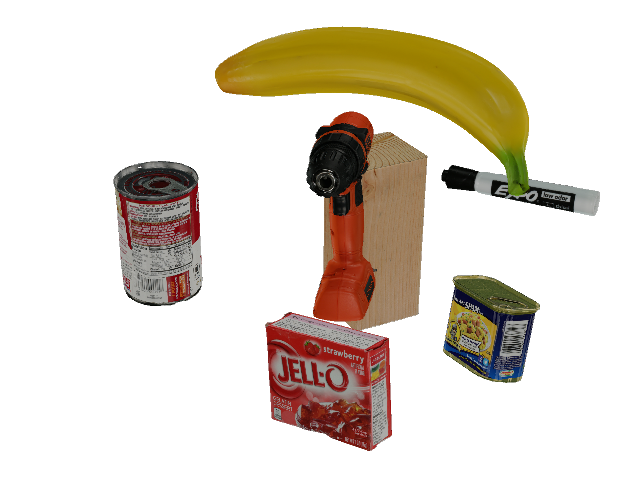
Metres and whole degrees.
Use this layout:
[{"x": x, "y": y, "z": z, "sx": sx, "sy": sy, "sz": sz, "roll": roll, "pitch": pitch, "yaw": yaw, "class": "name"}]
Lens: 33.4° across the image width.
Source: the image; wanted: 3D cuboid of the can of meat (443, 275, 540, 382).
[{"x": 0.177, "y": 0.093, "z": 1.123, "sx": 0.057, "sy": 0.084, "sz": 0.102, "roll": -1, "pitch": 18, "yaw": -29, "class": "can of meat"}]

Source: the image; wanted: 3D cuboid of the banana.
[{"x": 0.036, "y": -0.087, "z": 0.594, "sx": 0.198, "sy": 0.069, "sz": 0.037, "roll": 21, "pitch": -30, "yaw": 24, "class": "banana"}]

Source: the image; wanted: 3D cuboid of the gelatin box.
[{"x": 0.005, "y": 0.095, "z": 0.724, "sx": 0.089, "sy": 0.073, "sz": 0.030, "roll": 12, "pitch": 23, "yaw": 36, "class": "gelatin box"}]

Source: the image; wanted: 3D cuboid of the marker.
[{"x": 0.150, "y": -0.039, "z": 0.812, "sx": 0.121, "sy": 0.020, "sz": 0.020, "roll": 13, "pitch": 5, "yaw": 24, "class": "marker"}]

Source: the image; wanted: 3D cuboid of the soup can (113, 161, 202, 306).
[{"x": -0.132, "y": -0.005, "z": 0.879, "sx": 0.068, "sy": 0.102, "sz": 0.068, "roll": 0, "pitch": 28, "yaw": 0, "class": "soup can"}]

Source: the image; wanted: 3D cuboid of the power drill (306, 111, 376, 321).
[{"x": 0.021, "y": -0.020, "z": 1.040, "sx": 0.057, "sy": 0.188, "sz": 0.184, "roll": 4, "pitch": 21, "yaw": 10, "class": "power drill"}]

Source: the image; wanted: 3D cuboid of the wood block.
[{"x": 0.061, "y": -0.011, "z": 1.254, "sx": 0.090, "sy": 0.206, "sz": 0.090, "roll": -13, "pitch": 30, "yaw": -23, "class": "wood block"}]
